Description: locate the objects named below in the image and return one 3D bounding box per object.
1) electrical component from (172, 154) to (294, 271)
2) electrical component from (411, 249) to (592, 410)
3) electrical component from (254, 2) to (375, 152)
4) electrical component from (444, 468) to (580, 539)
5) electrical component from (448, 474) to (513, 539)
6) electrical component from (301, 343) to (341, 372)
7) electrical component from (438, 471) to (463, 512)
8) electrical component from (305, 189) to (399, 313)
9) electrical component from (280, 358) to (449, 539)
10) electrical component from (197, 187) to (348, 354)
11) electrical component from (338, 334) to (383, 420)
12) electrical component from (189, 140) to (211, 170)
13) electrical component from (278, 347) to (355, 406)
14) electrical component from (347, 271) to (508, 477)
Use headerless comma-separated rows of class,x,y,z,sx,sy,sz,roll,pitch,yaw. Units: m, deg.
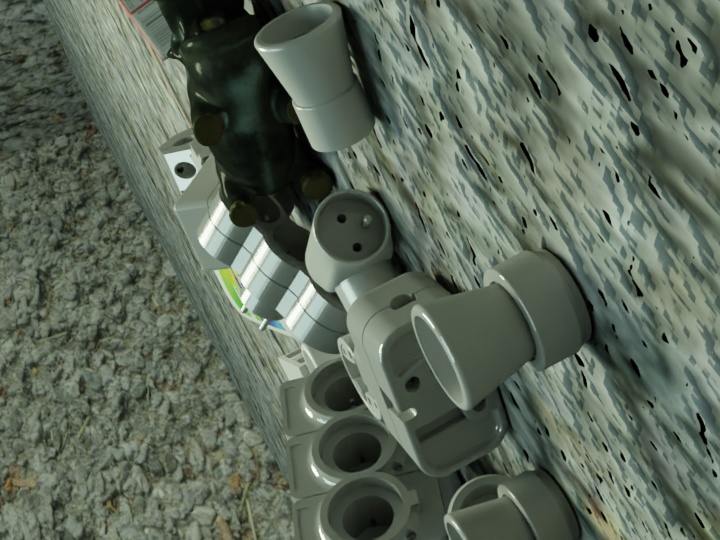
electrical component,-0.089,-0.052,0.824,0.096,0.061,0.061,-66,-38,-50
electrical component,0.054,0.022,0.411,0.045,0.055,0.045,60,169,19
electrical component,-0.018,-0.091,0.522,0.044,0.044,0.065,46,164,56
electrical component,0.077,0.132,0.548,0.045,0.055,0.045,59,168,21
electrical component,0.097,0.184,0.584,0.138,0.052,0.073,56,166,33
electrical component,-0.008,0.061,0.767,0.045,0.055,0.045,59,168,21
electrical component,0.022,0.182,0.760,0.078,0.113,0.057,123,122,-77
electrical component,0.000,0.000,0.628,0.079,0.043,0.077,62,168,9
electrical component,0.003,0.129,0.685,0.150,0.089,0.061,-102,-3,-49
electrical component,-0.059,0.010,0.742,0.138,0.052,0.073,42,120,15
electrical component,0.020,0.056,0.653,0.055,0.047,0.055,59,168,21
electrical component,-0.120,-0.090,0.961,0.063,0.042,0.081,61,169,2
electrical component,0.009,0.143,0.858,0.186,0.060,0.105,65,168,-5
electrical component,0.033,0.053,0.570,0.059,0.054,0.095,43,157,60
